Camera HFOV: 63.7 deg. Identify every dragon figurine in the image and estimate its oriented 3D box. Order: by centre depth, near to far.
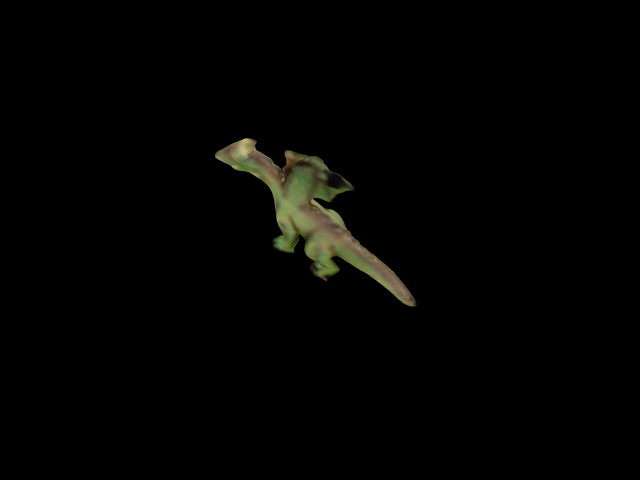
[{"bbox_3d":[0.003,-0.043,0.850,0.412,0.124,0.238,31,-21,14],"label":"dragon figurine"}]
